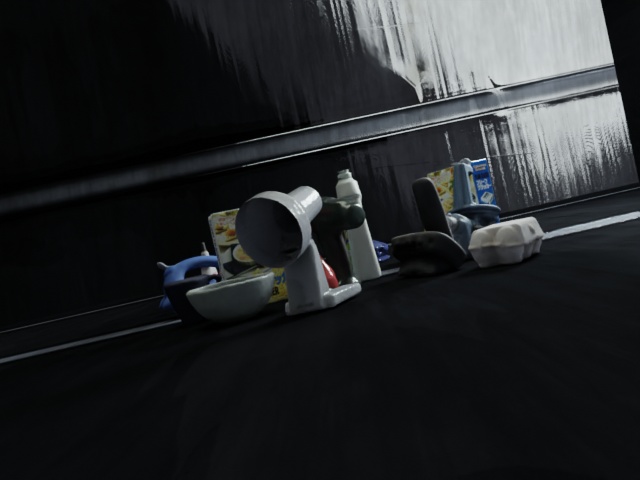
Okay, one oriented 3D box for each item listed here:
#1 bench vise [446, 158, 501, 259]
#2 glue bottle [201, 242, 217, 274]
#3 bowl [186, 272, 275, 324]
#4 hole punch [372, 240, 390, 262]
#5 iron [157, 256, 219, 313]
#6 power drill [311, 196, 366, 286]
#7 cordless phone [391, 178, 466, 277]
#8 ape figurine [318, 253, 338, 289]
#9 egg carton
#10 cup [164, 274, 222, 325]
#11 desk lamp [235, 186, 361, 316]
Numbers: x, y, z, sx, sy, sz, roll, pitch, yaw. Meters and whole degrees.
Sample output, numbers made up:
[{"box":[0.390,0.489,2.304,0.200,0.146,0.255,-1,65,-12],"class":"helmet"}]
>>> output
[{"box":[0.330,-0.074,1.263,0.121,0.220,0.208,-12,1,20],"class":"bench vise"},{"box":[-0.326,0.092,1.679,0.037,0.173,0.078,-13,1,4],"class":"glue bottle"},{"box":[-0.159,0.113,1.070,0.167,0.075,0.167,-13,1,0],"class":"bowl"},{"box":[0.152,0.026,1.738,0.100,0.091,0.109,-12,1,25],"class":"hole punch"},{"box":[-0.271,0.099,1.414,0.259,0.141,0.118,-13,1,-22],"class":"iron"},{"box":[0.011,0.004,1.220,0.076,0.208,0.228,-14,1,-42],"class":"power drill"},{"box":[0.199,-0.024,1.125,0.094,0.185,0.147,-13,1,-36],"class":"cordless phone"},{"box":[-0.003,0.069,1.122,0.078,0.092,0.076,-13,1,-23],"class":"ape figurine"},{"box":[0.342,0.004,1.047,0.107,0.069,0.151,-12,1,37],"class":"egg carton"},{"box":[-0.254,0.123,1.180,0.118,0.095,0.091,-13,1,-22],"class":"cup"},{"box":[-0.036,0.016,0.968,0.117,0.213,0.204,-12,1,27],"class":"desk lamp"}]
